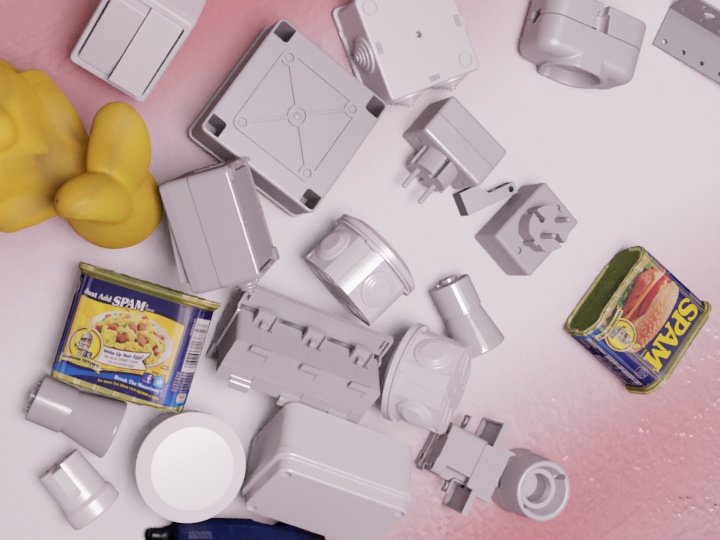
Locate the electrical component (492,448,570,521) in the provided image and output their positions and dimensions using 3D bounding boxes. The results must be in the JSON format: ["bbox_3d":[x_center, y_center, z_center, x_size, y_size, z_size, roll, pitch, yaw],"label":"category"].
[{"bbox_3d":[0.143,0.180,0.899,0.055,0.047,0.055,0,90,-20],"label":"electrical component"}]

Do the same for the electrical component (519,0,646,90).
[{"bbox_3d":[0.187,-0.191,0.909,0.095,0.054,0.059,18,84,-19],"label":"electrical component"}]

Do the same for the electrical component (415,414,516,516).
[{"bbox_3d":[0.084,0.155,0.881,0.064,0.042,0.081,29,80,-15],"label":"electrical component"}]

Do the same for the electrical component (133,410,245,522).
[{"bbox_3d":[-0.129,0.143,0.799,0.080,0.051,0.080,0,90,-20],"label":"electrical component"}]

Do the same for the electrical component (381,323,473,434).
[{"bbox_3d":[0.052,0.086,0.843,0.051,0.080,0.080,19,83,18],"label":"electrical component"}]

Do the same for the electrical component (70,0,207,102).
[{"bbox_3d":[-0.161,-0.167,0.765,0.062,0.096,0.061,31,38,-18],"label":"electrical component"}]

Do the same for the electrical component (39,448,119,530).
[{"bbox_3d":[-0.204,0.158,0.779,0.040,0.040,0.046,-39,97,-16],"label":"electrical component"}]

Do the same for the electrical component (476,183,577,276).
[{"bbox_3d":[0.146,-0.034,0.883,0.065,0.077,0.047,-46,105,-15],"label":"electrical component"}]

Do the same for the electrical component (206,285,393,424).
[{"bbox_3d":[-0.046,0.067,0.815,0.121,0.063,0.078,22,124,-19],"label":"electrical component"}]

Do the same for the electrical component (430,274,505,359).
[{"bbox_3d":[0.085,0.036,0.881,0.044,0.044,0.065,-27,95,-18],"label":"electrical component"}]

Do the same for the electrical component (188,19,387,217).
[{"bbox_3d":[-0.055,-0.114,0.821,0.109,0.056,0.108,38,79,-16],"label":"electrical component"}]

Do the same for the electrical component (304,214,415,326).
[{"bbox_3d":[0.000,0.000,0.830,0.051,0.080,0.080,-44,104,-9],"label":"electrical component"}]

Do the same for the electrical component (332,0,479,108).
[{"bbox_3d":[0.038,-0.183,0.858,0.100,0.048,0.099,-23,97,-19],"label":"electrical component"}]

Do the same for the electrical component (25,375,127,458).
[{"bbox_3d":[-0.207,0.103,0.776,0.065,0.044,0.044,26,82,-13],"label":"electrical component"}]

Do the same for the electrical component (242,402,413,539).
[{"bbox_3d":[-0.024,0.157,0.814,0.113,0.078,0.057,23,45,-19],"label":"electrical component"}]

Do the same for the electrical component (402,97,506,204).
[{"bbox_3d":[0.065,-0.088,0.869,0.066,0.047,0.076,44,77,-15],"label":"electrical component"}]

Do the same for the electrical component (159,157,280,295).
[{"bbox_3d":[-0.100,-0.025,0.765,0.061,0.061,0.096,-14,101,10],"label":"electrical component"}]
